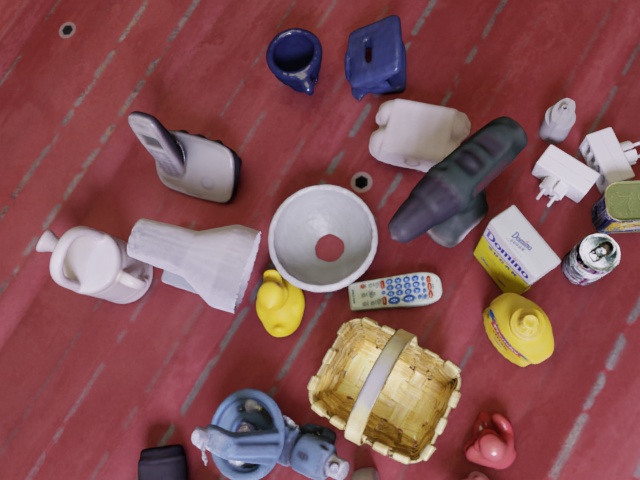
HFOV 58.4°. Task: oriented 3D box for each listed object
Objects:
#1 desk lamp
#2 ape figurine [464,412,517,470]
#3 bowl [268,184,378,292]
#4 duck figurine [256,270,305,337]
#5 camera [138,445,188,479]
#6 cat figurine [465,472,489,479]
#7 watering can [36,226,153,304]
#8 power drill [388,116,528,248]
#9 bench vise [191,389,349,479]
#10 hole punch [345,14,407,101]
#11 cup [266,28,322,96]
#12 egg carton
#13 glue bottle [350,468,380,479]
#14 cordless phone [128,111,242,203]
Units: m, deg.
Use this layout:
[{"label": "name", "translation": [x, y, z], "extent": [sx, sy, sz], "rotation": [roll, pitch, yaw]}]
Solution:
[{"label": "desk lamp", "translation": [-0.171, 0.032, 0.836], "extent": [0.203, 0.214, 0.118], "rotation": [14, 79, 13]}, {"label": "ape figurine", "translation": [0.230, 0.274, 0.769], "extent": [0.078, 0.092, 0.076], "rotation": [-30, 73, 2]}, {"label": "bowl", "translation": [0.008, 0.003, 0.884], "extent": [0.167, 0.075, 0.167], "rotation": [-2, 76, 10]}, {"label": "duck figurine", "translation": [-0.067, 0.093, 0.869], "extent": [0.077, 0.086, 0.104], "rotation": [-7, 75, 9]}, {"label": "camera", "translation": [-0.213, 0.368, 0.821], "extent": [0.143, 0.101, 0.137], "rotation": [-9, 75, 8]}, {"label": "cat figurine", "translation": [0.217, 0.350, 0.739], "extent": [0.127, 0.118, 0.067], "rotation": [27, 82, 15]}, {"label": "watering can", "translation": [-0.352, 0.036, 0.878], "extent": [0.172, 0.194, 0.101], "rotation": [0, 76, 10]}, {"label": "power drill", "translation": [0.187, -0.060, 0.797], "extent": [0.230, 0.208, 0.075], "rotation": [-46, 73, -3]}, {"label": "bench vise", "translation": [-0.068, 0.260, 0.759], "extent": [0.207, 0.220, 0.121], "rotation": [-2, 76, 10]}, {"label": "hole punch", "translation": [0.089, -0.298, 0.934], "extent": [0.101, 0.091, 0.109], "rotation": [-3, 76, 10]}, {"label": "cup", "translation": [-0.029, -0.276, 0.948], "extent": [0.091, 0.095, 0.117], "rotation": [-24, 73, 4]}, {"label": "egg carton", "translation": [0.155, -0.161, 0.900], "extent": [0.150, 0.069, 0.107], "rotation": [13, 79, 13]}, {"label": "glue bottle", "translation": [0.057, 0.345, 0.740], "extent": [0.037, 0.173, 0.078], "rotation": [-15, 74, 7]}, {"label": "cordless phone", "translation": [-0.211, -0.135, 0.899], "extent": [0.147, 0.185, 0.094], "rotation": [14, 79, 13]}]
